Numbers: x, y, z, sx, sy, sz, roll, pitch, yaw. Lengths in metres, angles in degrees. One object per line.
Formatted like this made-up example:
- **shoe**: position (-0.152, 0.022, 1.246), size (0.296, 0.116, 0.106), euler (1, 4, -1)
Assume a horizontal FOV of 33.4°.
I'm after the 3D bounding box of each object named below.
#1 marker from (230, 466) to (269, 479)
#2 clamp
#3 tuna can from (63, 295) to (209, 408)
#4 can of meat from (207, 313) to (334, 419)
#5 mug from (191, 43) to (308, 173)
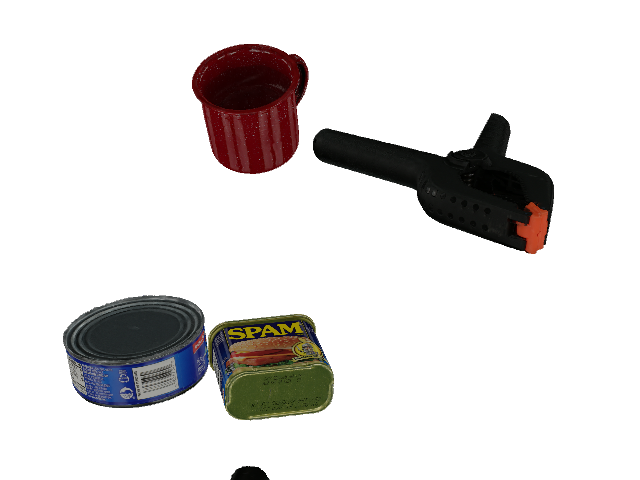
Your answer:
- **marker**: position (-0.045, 0.128, 0.419), size (0.020, 0.020, 0.121), euler (0, 24, 17)
- **clamp**: position (0.092, -0.046, 0.759), size (0.164, 0.036, 0.210), euler (-5, 26, -12)
- **tuna can**: position (-0.112, 0.067, 0.653), size (0.086, 0.034, 0.086), euler (-5, 23, 2)
- **can of meat**: position (-0.044, 0.114, 0.955), size (0.102, 0.057, 0.084), euler (-5, 27, -13)
- **mug**: position (-0.054, -0.121, 0.953), size (0.093, 0.081, 0.117), euler (31, 58, 28)
